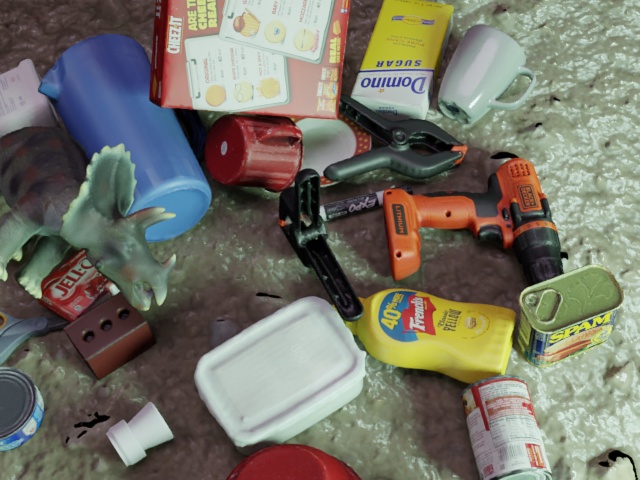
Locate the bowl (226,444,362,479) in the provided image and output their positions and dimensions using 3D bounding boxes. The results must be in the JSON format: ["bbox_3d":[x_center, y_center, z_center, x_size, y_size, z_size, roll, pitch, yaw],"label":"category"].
[{"bbox_3d":[-0.034,0.248,1.012,0.162,0.055,0.162,-7,40,6],"label":"bowl"}]

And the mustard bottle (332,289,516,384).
[{"bbox_3d":[0.103,0.094,1.120,0.192,0.058,0.096,11,42,15],"label":"mustard bottle"}]

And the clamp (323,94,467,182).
[{"bbox_3d":[0.084,-0.104,1.254,0.171,0.039,0.120,15,66,3],"label":"clamp"}]

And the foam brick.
[{"bbox_3d":[-0.227,0.104,1.157,0.078,0.051,0.053,-34,59,-16],"label":"foam brick"}]

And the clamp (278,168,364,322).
[{"bbox_3d":[-0.008,0.001,1.150,0.036,0.210,0.164,-20,97,-10],"label":"clamp"}]

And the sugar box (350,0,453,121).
[{"bbox_3d":[0.105,-0.227,1.345,0.093,0.048,0.176,11,57,12],"label":"sugar box"}]

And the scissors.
[{"bbox_3d":[-0.321,0.112,1.183,0.202,0.016,0.096,2,54,8],"label":"scissors"}]

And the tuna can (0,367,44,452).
[{"bbox_3d":[-0.337,0.179,1.129,0.086,0.034,0.086,-3,56,4],"label":"tuna can"}]

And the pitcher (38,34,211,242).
[{"bbox_3d":[-0.214,-0.119,1.270,0.149,0.145,0.243,-31,62,0],"label":"pitcher"}]

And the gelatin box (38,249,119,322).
[{"bbox_3d":[-0.263,0.051,1.198,0.073,0.030,0.089,26,53,29],"label":"gelatin box"}]

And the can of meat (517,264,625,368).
[{"bbox_3d":[0.254,0.080,1.098,0.102,0.084,0.057,-20,57,-7],"label":"can of meat"}]

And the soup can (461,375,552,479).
[{"bbox_3d":[0.181,0.192,1.042,0.068,0.068,0.102,-10,56,0],"label":"soup can"}]

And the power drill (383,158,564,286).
[{"bbox_3d":[0.168,-0.004,1.183,0.187,0.057,0.184,-6,52,-1],"label":"power drill"}]

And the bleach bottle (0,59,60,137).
[{"bbox_3d":[-0.460,-0.135,1.338,0.250,0.068,0.103,-24,55,-7],"label":"bleach bottle"}]

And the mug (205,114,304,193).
[{"bbox_3d":[-0.071,-0.105,1.226,0.081,0.117,0.093,1,75,-44],"label":"mug"}]

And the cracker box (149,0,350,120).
[{"bbox_3d":[-0.079,-0.226,1.207,0.213,0.164,0.072,1,12,-23],"label":"cracker box"}]

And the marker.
[{"bbox_3d":[0.049,-0.042,1.243,0.121,0.020,0.020,-14,56,-3],"label":"marker"}]
